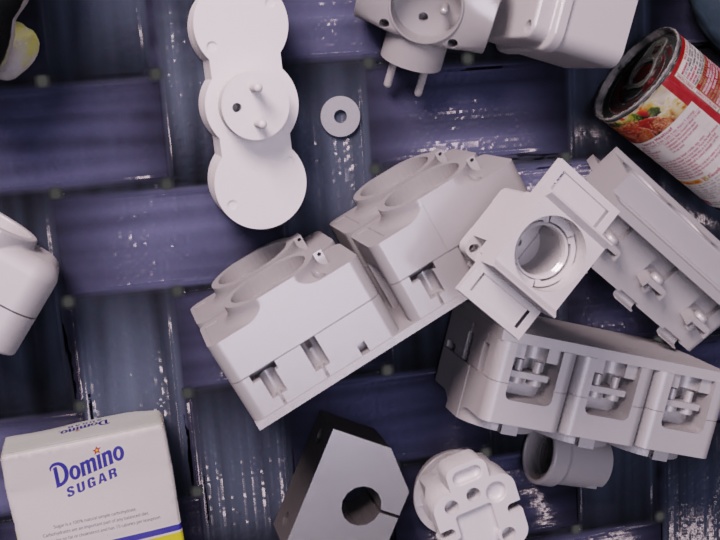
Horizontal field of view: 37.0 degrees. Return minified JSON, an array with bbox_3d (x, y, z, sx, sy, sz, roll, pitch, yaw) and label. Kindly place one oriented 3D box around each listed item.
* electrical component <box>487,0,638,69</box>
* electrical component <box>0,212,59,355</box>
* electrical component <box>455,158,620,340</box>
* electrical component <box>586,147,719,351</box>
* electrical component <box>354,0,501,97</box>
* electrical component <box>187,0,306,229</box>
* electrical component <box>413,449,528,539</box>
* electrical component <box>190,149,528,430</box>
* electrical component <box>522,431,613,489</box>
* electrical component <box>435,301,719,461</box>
[{"bbox_3d":[0.121,-0.177,0.619,0.057,0.078,0.113,12,96,-19],"label":"electrical component"},{"bbox_3d":[-0.214,-0.004,0.577,0.095,0.054,0.059,31,91,-17],"label":"electrical component"},{"bbox_3d":[0.084,-0.012,0.534,0.042,0.064,0.081,40,88,-16],"label":"electrical component"},{"bbox_3d":[0.183,-0.009,0.670,0.121,0.078,0.063,38,111,-17],"label":"electrical component"},{"bbox_3d":[0.035,-0.139,0.618,0.077,0.044,0.079,16,118,0],"label":"electrical component"},{"bbox_3d":[-0.060,-0.091,0.591,0.052,0.074,0.138,-9,101,-13],"label":"electrical component"},{"bbox_3d":[0.066,0.146,0.672,0.058,0.057,0.078,-21,104,-10],"label":"electrical component"},{"bbox_3d":[0.000,0.000,0.605,0.186,0.105,0.060,-32,106,-7],"label":"electrical component"},{"bbox_3d":[0.135,0.121,0.695,0.046,0.040,0.040,13,96,-21],"label":"electrical component"},{"bbox_3d":[0.132,0.070,0.658,0.150,0.089,0.061,12,97,-16],"label":"electrical component"}]
